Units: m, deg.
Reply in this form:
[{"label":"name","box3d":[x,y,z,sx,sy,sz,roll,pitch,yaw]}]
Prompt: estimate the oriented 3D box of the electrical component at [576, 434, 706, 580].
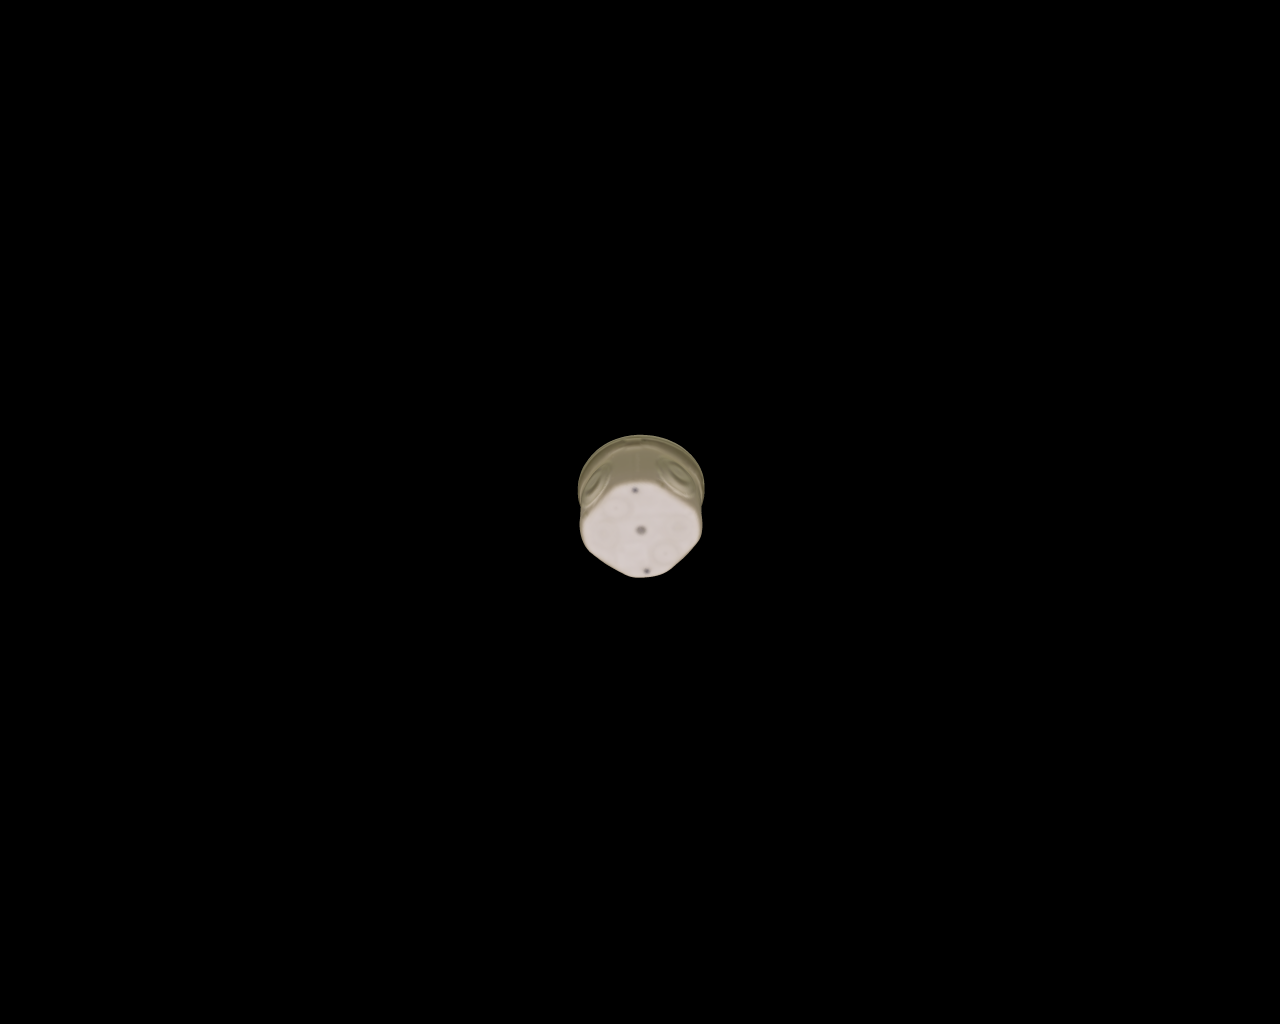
[{"label":"electrical component","box3d":[0.001,-0.003,0.650,0.080,0.080,0.051,0,35,0]}]
